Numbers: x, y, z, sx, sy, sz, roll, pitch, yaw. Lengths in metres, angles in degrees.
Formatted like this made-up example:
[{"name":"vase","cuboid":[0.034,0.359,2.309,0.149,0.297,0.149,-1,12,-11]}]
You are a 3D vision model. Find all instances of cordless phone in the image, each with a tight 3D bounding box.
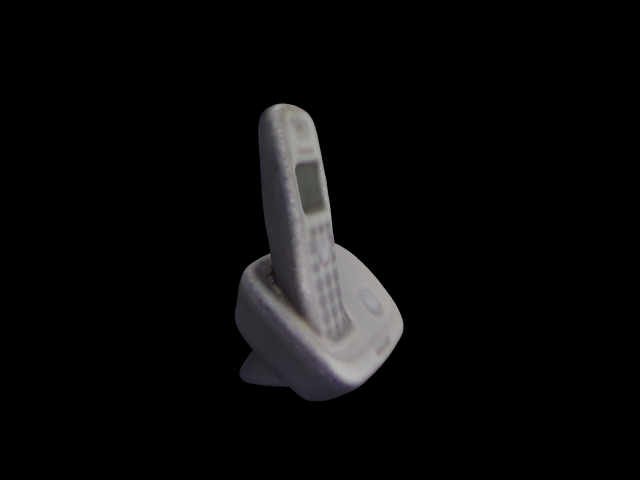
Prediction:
[{"name":"cordless phone","cuboid":[0.004,0.001,0.400,0.094,0.185,0.148,4,11,21]}]
